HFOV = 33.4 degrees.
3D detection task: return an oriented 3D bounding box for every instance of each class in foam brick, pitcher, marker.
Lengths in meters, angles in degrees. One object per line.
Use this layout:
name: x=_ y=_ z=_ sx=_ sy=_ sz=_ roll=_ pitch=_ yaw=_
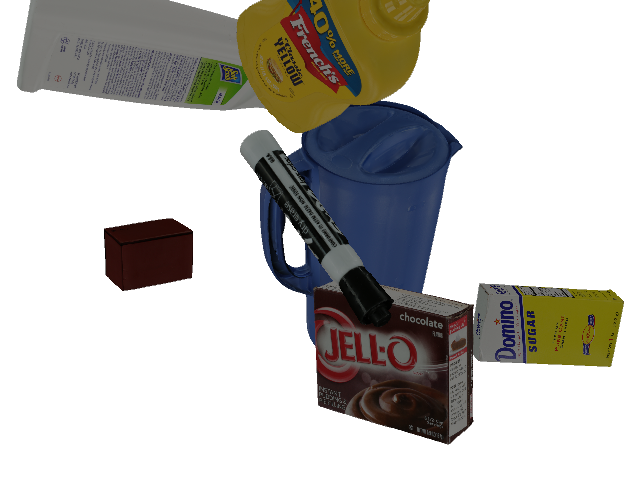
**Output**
foam brick: x=-0.174 y=0.013 z=1.080 sx=0.078 sy=0.051 sz=0.053 roll=-10 pitch=22 yaw=-28
pitcher: x=0.034 y=0.003 z=1.000 sx=0.149 sy=0.243 sz=0.144 roll=16 pitch=40 yaw=15
marker: x=-0.002 y=-0.006 z=0.524 sx=0.020 sy=0.121 sz=0.020 roll=-28 pitch=-26 yaw=-16

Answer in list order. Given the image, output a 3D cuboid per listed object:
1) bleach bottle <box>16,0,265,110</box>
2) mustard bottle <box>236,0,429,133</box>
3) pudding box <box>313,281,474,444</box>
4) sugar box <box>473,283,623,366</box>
bleach bottle: x=-0.110 y=-0.144 z=0.862 sx=0.250 sy=0.068 sz=0.103 roll=10 pitch=-31 yaw=-16
mustard bottle: x=0.013 y=-0.132 z=0.687 sx=0.058 sy=0.096 sz=0.192 roll=-29 pitch=8 yaw=-26
pudding box: x=0.049 y=0.079 z=0.727 sx=0.114 sy=0.090 sz=0.039 roll=9 pitch=21 yaw=35
sugar box: x=0.280 y=0.106 z=1.329 sx=0.176 sy=0.093 sz=0.048 roll=2 pitch=18 yaw=-10
